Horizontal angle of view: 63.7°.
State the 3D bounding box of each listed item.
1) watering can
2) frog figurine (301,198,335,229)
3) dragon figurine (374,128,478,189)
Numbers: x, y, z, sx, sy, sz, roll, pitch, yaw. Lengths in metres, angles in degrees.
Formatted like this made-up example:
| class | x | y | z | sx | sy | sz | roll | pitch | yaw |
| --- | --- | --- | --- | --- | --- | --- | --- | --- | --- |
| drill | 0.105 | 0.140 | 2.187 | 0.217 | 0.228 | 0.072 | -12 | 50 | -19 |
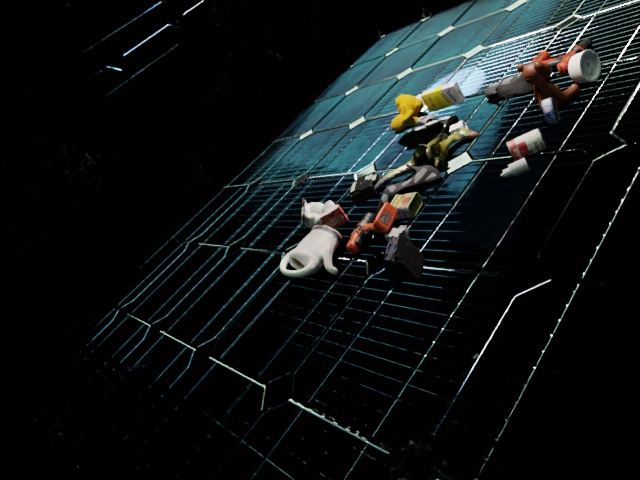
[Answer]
| class | x | y | z | sx | sy | sz | roll | pitch | yaw |
| --- | --- | --- | --- | --- | --- | --- | --- | --- | --- |
| watering can | -0.002 | 0.047 | 1.762 | 0.347 | 0.102 | 0.228 | -2 | 40 | 52 |
| frog figurine | 0.006 | -0.104 | 2.062 | 0.159 | 0.121 | 0.139 | 3 | 19 | -1 |
| dragon figurine | 0.396 | -0.315 | 1.945 | 0.407 | 0.121 | 0.246 | -24 | 10 | 21 |
